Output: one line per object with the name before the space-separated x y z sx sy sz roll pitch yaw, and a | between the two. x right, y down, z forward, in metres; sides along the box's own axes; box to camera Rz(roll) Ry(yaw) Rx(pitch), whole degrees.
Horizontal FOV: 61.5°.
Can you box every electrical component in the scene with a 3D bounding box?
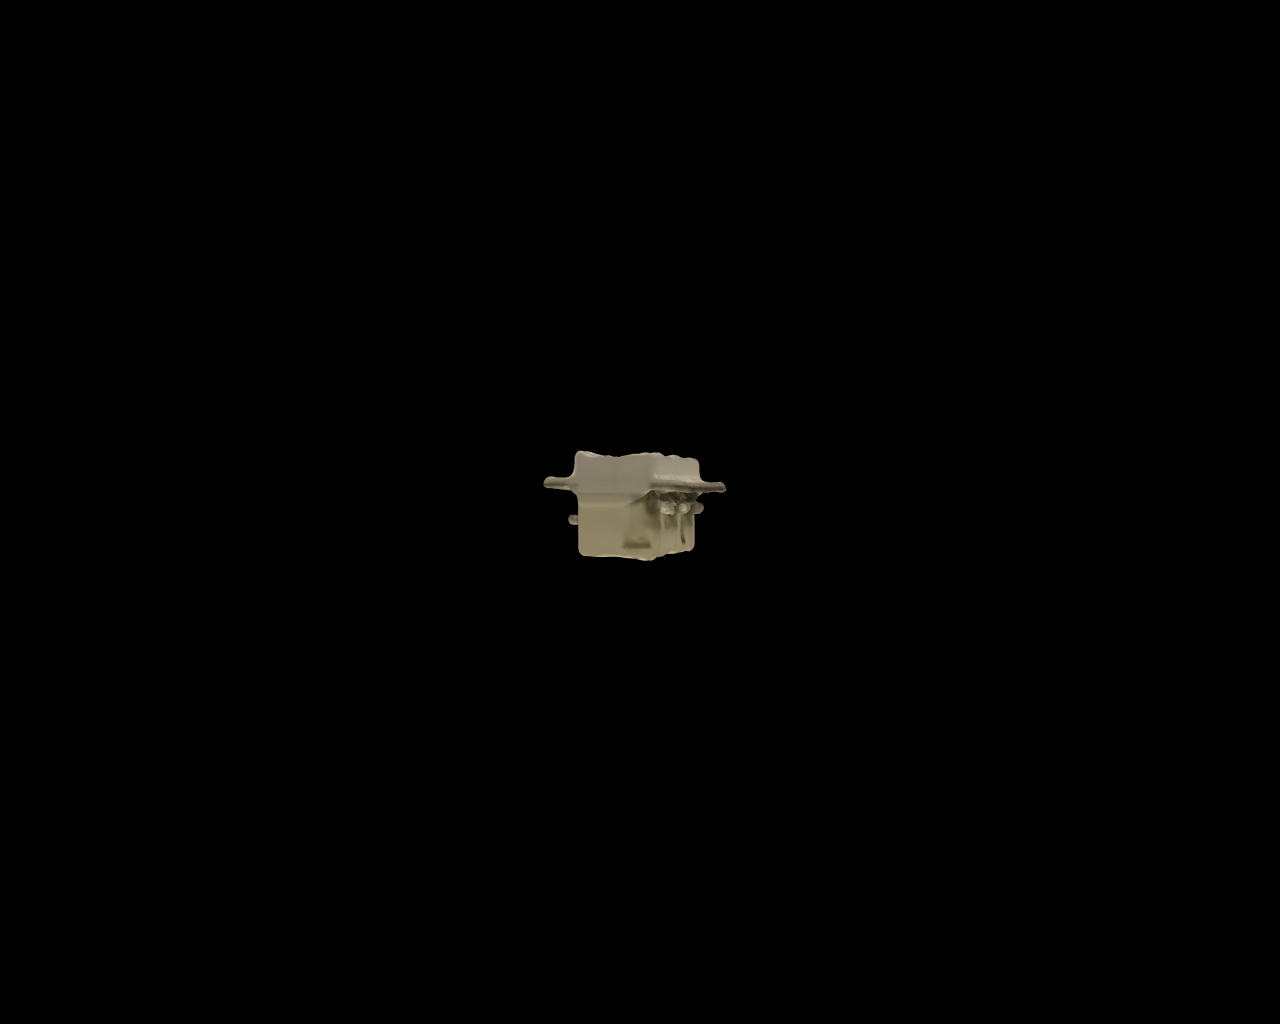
electrical component | 0.001 -0.003 0.650 0.079 0.063 0.121 0 0 15
